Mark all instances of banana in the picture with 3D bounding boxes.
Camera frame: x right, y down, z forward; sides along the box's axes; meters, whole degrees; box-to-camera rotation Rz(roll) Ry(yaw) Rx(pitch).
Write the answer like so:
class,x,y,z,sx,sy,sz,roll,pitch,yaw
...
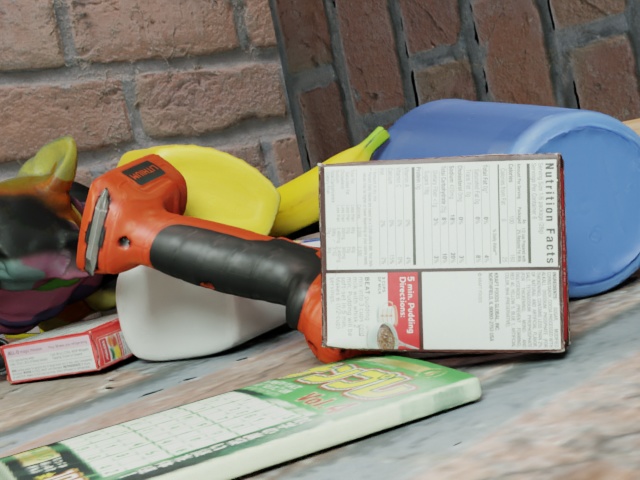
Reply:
class,x,y,z,sx,sy,sz,roll,pitch,yaw
banana,-0.028,-0.026,0.825,0.198,0.037,0.069,-22,15,39

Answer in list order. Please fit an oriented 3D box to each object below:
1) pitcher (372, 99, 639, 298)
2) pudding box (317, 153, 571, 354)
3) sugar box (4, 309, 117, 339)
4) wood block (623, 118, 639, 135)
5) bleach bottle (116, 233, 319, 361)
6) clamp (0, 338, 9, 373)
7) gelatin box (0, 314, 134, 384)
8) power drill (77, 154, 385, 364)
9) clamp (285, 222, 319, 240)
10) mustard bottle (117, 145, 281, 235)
class,x,y,z,sx,sy,sz,roll,pitch,yaw
pitcher,0.134,-0.035,0.716,0.145,0.149,0.243,26,0,-13
pudding box,0.056,0.007,0.491,0.113,0.090,0.039,-1,0,10
sugar box,-0.205,0.060,0.960,0.093,0.048,0.177,-16,9,-43
wood block,0.294,-0.068,0.981,0.206,0.090,0.090,-11,3,16
bleach bottle,-0.028,0.028,0.783,0.103,0.068,0.250,-8,3,32
clamp,-0.328,0.104,0.753,0.210,0.036,0.164,-9,5,45
gelatin box,-0.165,0.074,0.743,0.089,0.030,0.073,-12,3,30
power drill,-0.030,0.003,0.620,0.188,0.057,0.184,16,16,10
clamp,-0.006,0.001,0.925,0.120,0.039,0.172,-2,-23,-41
mustard bottle,-0.102,-0.036,0.788,0.096,0.058,0.192,18,-3,-21
